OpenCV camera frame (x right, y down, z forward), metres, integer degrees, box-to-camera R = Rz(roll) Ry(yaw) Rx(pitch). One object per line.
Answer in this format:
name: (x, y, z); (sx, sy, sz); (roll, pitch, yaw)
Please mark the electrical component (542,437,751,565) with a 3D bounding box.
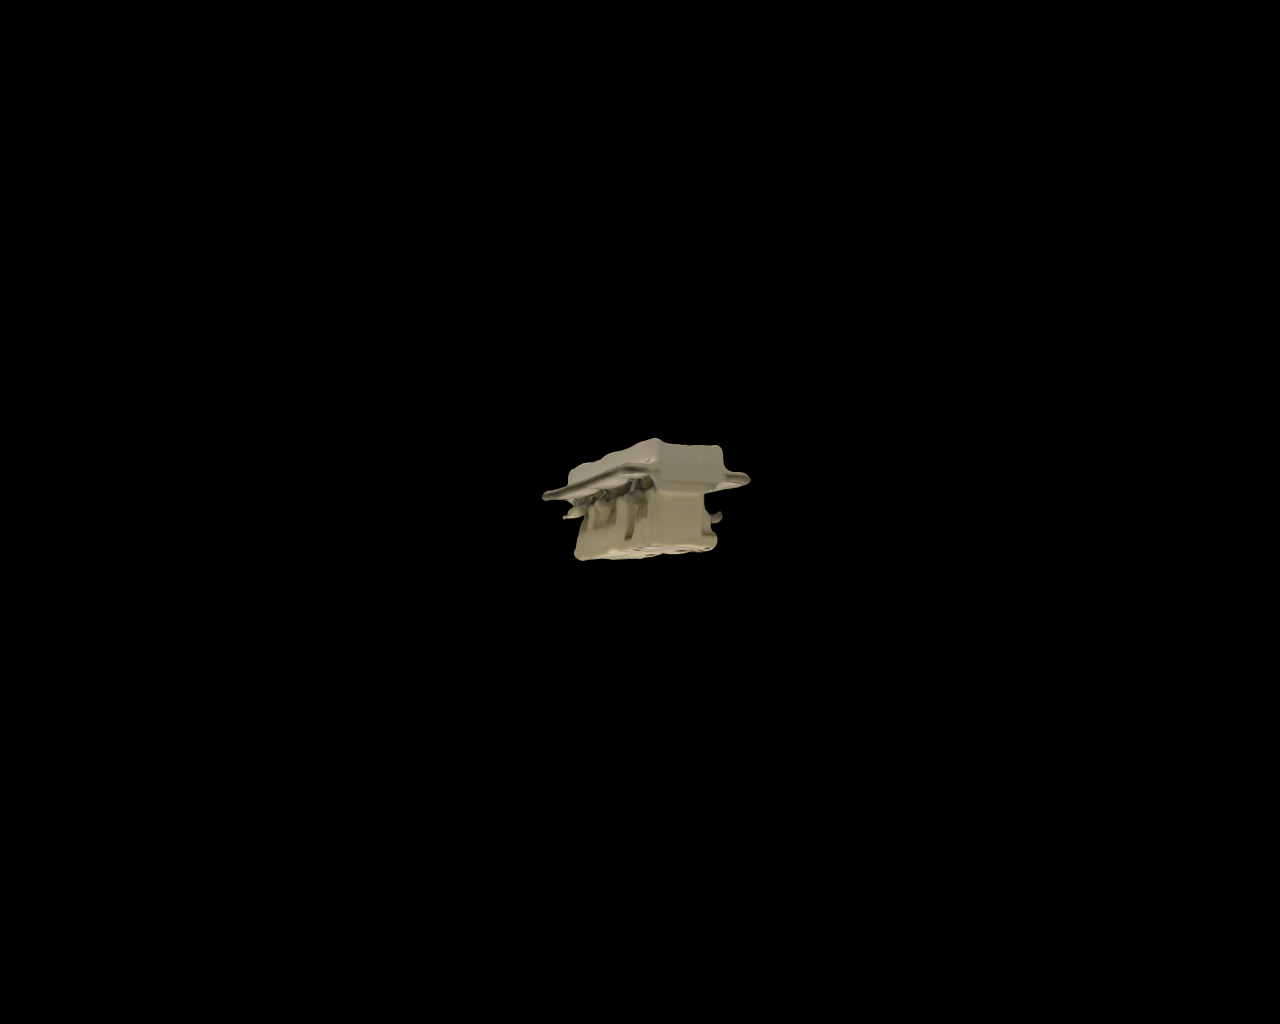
electrical component: (0.001, -0.003, 0.650); (0.079, 0.063, 0.121); (4, -8, -27)
